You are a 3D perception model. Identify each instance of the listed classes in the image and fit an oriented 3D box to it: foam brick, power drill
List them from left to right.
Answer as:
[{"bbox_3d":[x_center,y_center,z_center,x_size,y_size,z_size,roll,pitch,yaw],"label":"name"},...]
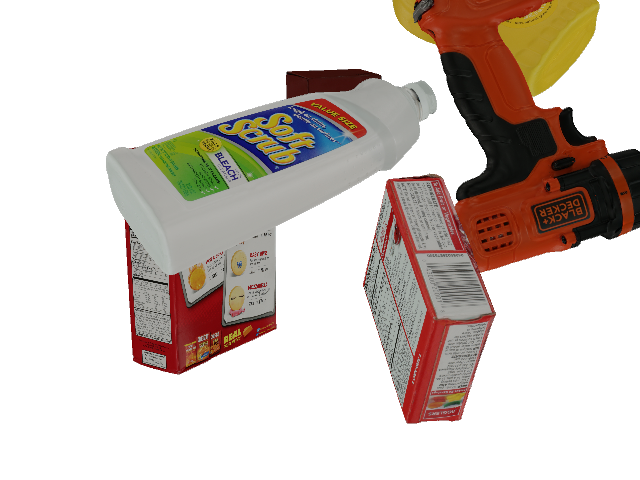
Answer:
[{"bbox_3d":[0.012,-0.133,1.006,0.078,0.051,0.053,-6,17,-22],"label":"foam brick"},{"bbox_3d":[0.149,-0.088,0.670,0.184,0.187,0.057,-17,-1,-5],"label":"power drill"}]

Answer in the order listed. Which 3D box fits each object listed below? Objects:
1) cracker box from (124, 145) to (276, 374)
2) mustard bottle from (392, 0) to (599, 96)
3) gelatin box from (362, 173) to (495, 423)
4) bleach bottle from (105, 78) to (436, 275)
[{"bbox_3d":[-0.117,0.005,1.062,0.072,0.214,0.163,8,17,33],"label":"cracker box"},{"bbox_3d":[0.116,-0.192,0.847,0.192,0.096,0.058,34,-23,25],"label":"mustard bottle"},{"bbox_3d":[0.047,0.026,0.484,0.030,0.073,0.089,-3,45,-12],"label":"gelatin box"},{"bbox_3d":[-0.026,-0.067,0.804,0.250,0.068,0.103,-26,55,-20],"label":"bleach bottle"}]
